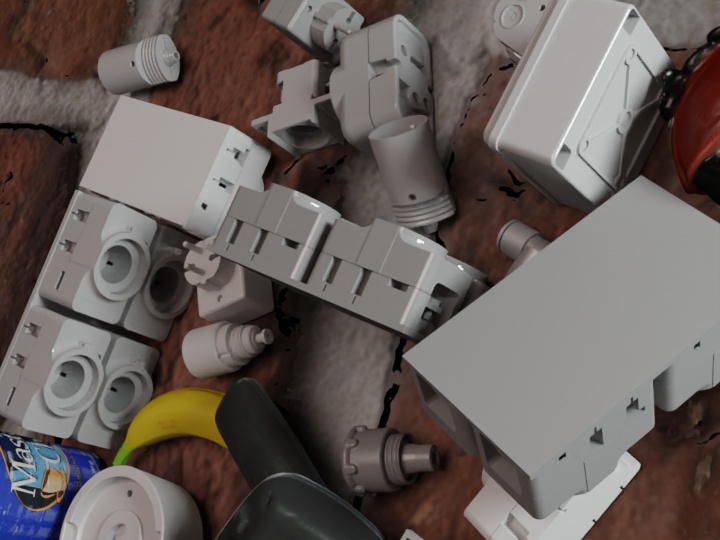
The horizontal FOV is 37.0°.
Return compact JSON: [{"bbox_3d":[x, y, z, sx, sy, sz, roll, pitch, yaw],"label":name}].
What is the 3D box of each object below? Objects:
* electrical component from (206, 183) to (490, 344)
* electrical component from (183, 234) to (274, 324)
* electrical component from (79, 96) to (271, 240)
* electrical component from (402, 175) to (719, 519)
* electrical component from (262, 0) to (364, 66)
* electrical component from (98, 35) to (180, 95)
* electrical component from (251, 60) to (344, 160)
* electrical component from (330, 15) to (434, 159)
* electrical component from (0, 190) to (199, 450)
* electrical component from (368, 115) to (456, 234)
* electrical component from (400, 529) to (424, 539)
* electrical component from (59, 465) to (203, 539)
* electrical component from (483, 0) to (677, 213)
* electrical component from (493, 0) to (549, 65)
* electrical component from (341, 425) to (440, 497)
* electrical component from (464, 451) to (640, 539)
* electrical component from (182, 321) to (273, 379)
[{"bbox_3d":[0.000,0.000,0.738,0.186,0.105,0.060,21,85,40],"label":"electrical component"},{"bbox_3d":[-0.111,0.000,0.838,0.047,0.077,0.065,-24,59,27],"label":"electrical component"},{"bbox_3d":[-0.156,-0.084,0.914,0.150,0.062,0.089,20,85,40],"label":"electrical component"},{"bbox_3d":[0.133,0.042,0.612,0.186,0.060,0.105,-36,49,-15],"label":"electrical component"},{"bbox_3d":[-0.026,-0.197,0.861,0.077,0.066,0.047,35,94,40],"label":"electrical component"},{"bbox_3d":[-0.200,-0.191,1.002,0.081,0.043,0.043,-6,69,34],"label":"electrical component"},{"bbox_3d":[-0.042,-0.130,0.863,0.081,0.042,0.063,-14,61,31],"label":"electrical component"},{"bbox_3d":[0.017,-0.136,0.814,0.059,0.054,0.095,-15,64,31],"label":"electrical component"},{"bbox_3d":[-0.210,0.044,0.875,0.060,0.105,0.186,16,82,39],"label":"electrical component"},{"bbox_3d":[0.039,-0.064,0.762,0.043,0.081,0.043,-17,22,7],"label":"electrical component"},{"bbox_3d":[0.033,0.232,0.649,0.079,0.063,0.121,31,92,40],"label":"electrical component"},{"bbox_3d":[-0.167,0.205,0.808,0.108,0.060,0.108,-14,64,31],"label":"electrical component"},{"bbox_3d":[0.142,-0.101,0.673,0.056,0.109,0.108,26,88,37],"label":"electrical component"},{"bbox_3d":[0.136,-0.168,0.741,0.080,0.051,0.080,-14,65,31],"label":"electrical component"},{"bbox_3d":[0.022,0.126,0.713,0.062,0.048,0.048,-8,67,27],"label":"electrical component"},{"bbox_3d":[0.111,0.128,0.641,0.089,0.050,0.056,-53,51,7],"label":"electrical component"},{"bbox_3d":[-0.101,0.059,0.831,0.078,0.040,0.040,-16,63,31],"label":"electrical component"}]
